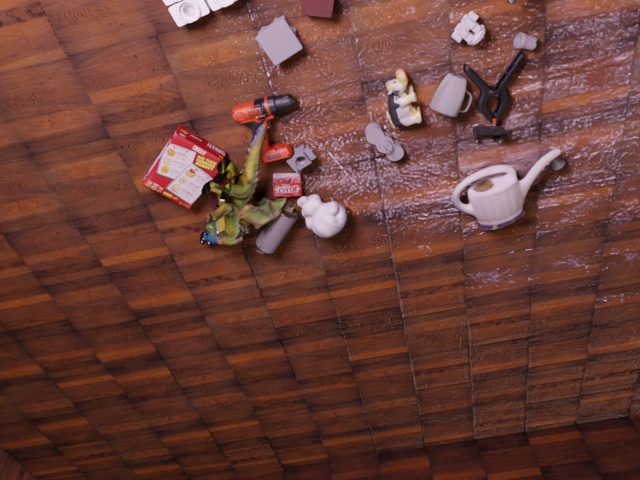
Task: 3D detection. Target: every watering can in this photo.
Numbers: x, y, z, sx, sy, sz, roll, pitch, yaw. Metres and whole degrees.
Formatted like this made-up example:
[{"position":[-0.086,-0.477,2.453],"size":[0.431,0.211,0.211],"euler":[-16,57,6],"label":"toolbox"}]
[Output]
[{"position":[0.594,-0.151,1.619],"size":[0.346,0.106,0.220],"euler":[-19,128,14],"label":"watering can"}]

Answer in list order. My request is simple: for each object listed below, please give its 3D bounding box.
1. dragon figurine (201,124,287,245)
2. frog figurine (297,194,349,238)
[{"position":[-0.205,-0.137,1.544],"size":[0.240,0.124,0.406],"euler":[24,113,-45],"label":"dragon figurine"},{"position":[0.005,-0.083,1.639],"size":[0.136,0.125,0.157],"euler":[-21,141,37],"label":"frog figurine"}]
